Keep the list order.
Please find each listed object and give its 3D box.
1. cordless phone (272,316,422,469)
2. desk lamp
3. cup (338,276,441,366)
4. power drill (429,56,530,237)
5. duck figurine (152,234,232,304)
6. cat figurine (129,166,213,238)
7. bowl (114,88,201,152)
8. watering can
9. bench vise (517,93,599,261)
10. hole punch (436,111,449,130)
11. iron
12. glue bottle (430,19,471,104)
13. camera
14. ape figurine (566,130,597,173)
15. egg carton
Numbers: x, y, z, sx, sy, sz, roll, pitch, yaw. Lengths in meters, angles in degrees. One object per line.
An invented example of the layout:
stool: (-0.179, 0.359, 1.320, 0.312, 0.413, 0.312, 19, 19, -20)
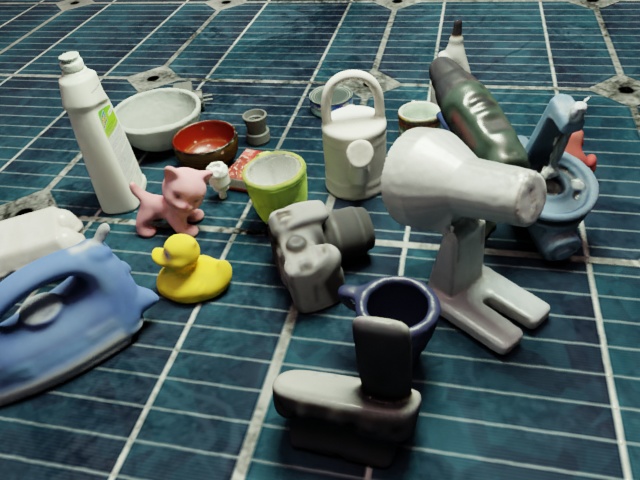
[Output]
cordless phone: (0.024, 0.126, 0.550, 0.147, 0.185, 0.094, 4, 42, 12)
desk lamp: (0.175, -0.012, 0.669, 0.118, 0.214, 0.202, -33, 48, -28)
cup: (0.074, 0.098, 0.645, 0.117, 0.095, 0.092, 16, 46, 24)
power drill: (0.202, -0.117, 0.791, 0.076, 0.209, 0.229, -14, 41, -9)
duck figurine: (-0.172, 0.031, 0.759, 0.104, 0.086, 0.077, -1, 41, 5)
cat figurine: (-0.220, -0.066, 0.852, 0.127, 0.118, 0.067, 0, 41, 7)
bowl: (-0.297, -0.212, 1.062, 0.167, 0.075, 0.167, -3, 41, 3)
watering can: (0.055, -0.161, 0.871, 0.101, 0.194, 0.172, -20, 43, -16)
bench vise: (0.282, -0.107, 0.762, 0.122, 0.220, 0.206, -22, 43, -18)
hole punch: (0.241, -0.160, 0.927, 0.101, 0.091, 0.108, -10, 41, -5)
iron: (-0.331, 0.087, 0.669, 0.259, 0.142, 0.118, -33, 48, -28)
glue bottle: (0.243, -0.315, 1.042, 0.078, 0.173, 0.037, -4, 41, 2)
camera: (0.007, 0.003, 0.759, 0.137, 0.101, 0.143, -16, 42, -11)
ape figurine: (0.381, -0.131, 0.876, 0.077, 0.092, 0.076, 31, 53, 35)
egg carton: (-0.414, 0.012, 0.820, 0.150, 0.069, 0.107, -20, 43, -16)
